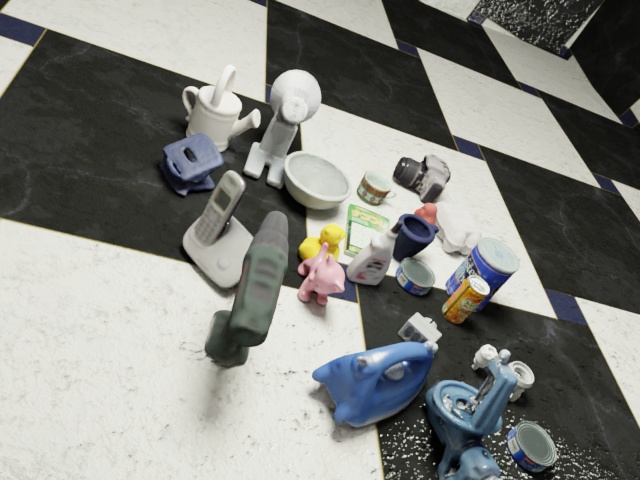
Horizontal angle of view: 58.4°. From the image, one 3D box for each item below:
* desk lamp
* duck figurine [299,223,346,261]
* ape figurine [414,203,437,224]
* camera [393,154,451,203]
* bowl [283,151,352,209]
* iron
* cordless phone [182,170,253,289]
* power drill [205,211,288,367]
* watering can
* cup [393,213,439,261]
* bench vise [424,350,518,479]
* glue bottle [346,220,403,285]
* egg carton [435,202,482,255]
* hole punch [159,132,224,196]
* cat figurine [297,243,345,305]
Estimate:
[{"bbox_3d":[-0.078,-0.263,1.311,0.118,0.213,0.203,21,39,-12],"label":"desk lamp"},{"bbox_3d":[0.011,0.004,1.176,0.105,0.086,0.077,-18,58,-44],"label":"duck figurine"},{"bbox_3d":[0.253,-0.054,1.391,0.076,0.092,0.078,39,39,12],"label":"ape figurine"},{"bbox_3d":[0.275,-0.186,1.545,0.137,0.100,0.143,25,38,-7],"label":"camera"},{"bbox_3d":[-0.016,-0.123,1.309,0.168,0.074,0.167,18,40,-15],"label":"bowl"},{"bbox_3d":[0.123,0.215,0.969,0.259,0.141,0.118,-7,51,-37],"label":"iron"},{"bbox_3d":[-0.156,-0.018,1.012,0.147,0.185,0.094,43,40,16],"label":"cordless phone"},{"bbox_3d":[-0.111,0.091,0.901,0.076,0.208,0.229,19,39,-13],"label":"power drill"},{"bbox_3d":[-0.218,-0.297,1.273,0.173,0.194,0.101,13,41,-21],"label":"watering can"},{"bbox_3d":[0.209,0.001,1.300,0.118,0.095,0.091,-4,49,-36],"label":"cup"},{"bbox_3d":[0.264,0.290,0.914,0.122,0.219,0.207,-3,48,-35],"label":"bench vise"},{"bbox_3d":[0.121,0.023,1.155,0.078,0.173,0.037,8,43,-25],"label":"glue bottle"},{"bbox_3d":[0.339,-0.031,1.439,0.107,0.069,0.150,6,44,-27],"label":"egg carton"},{"bbox_3d":[-0.264,-0.159,1.175,0.101,0.091,0.108,-13,55,-41],"label":"hole punch"},{"bbox_3d":[0.008,0.061,1.085,0.067,0.117,0.127,15,40,-18],"label":"cat figurine"}]
